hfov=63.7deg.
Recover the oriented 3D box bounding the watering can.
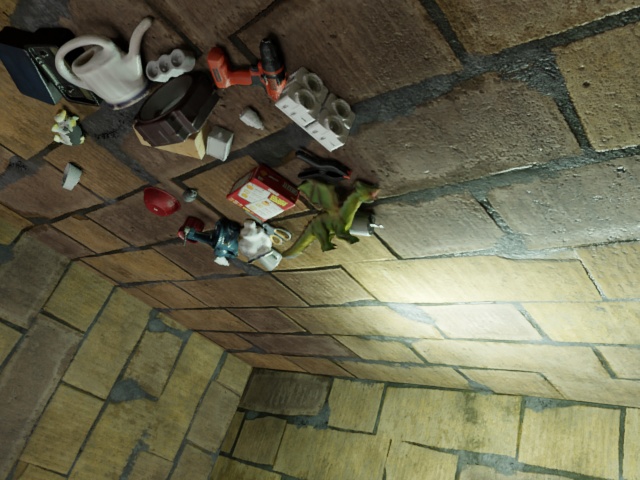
[{"bbox_3d":[-0.533,-0.462,1.371,0.346,0.106,0.220,-9,-32,22],"label":"watering can"}]

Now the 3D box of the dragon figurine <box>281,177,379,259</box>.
[{"bbox_3d":[0.005,-0.082,1.621,0.408,0.241,0.123,-14,7,28],"label":"dragon figurine"}]

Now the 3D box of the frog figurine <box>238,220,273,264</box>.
[{"bbox_3d":[-0.263,-0.005,2.027,0.136,0.158,0.124,-20,10,22],"label":"frog figurine"}]
